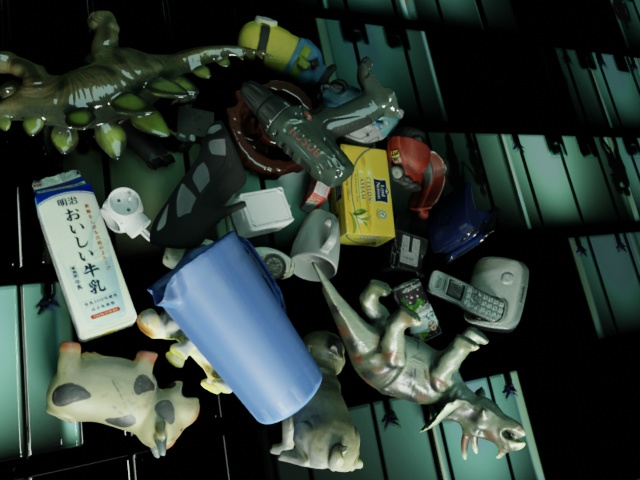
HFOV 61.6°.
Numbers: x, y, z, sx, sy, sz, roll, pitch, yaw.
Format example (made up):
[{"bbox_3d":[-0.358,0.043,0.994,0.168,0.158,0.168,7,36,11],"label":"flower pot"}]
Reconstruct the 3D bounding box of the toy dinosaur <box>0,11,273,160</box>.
[{"bbox_3d":[-0.298,-0.231,0.801,0.471,0.105,0.199,-33,74,-21],"label":"toy dinosaur"}]

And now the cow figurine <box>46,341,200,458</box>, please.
[{"bbox_3d":[-0.255,0.212,0.708,0.195,0.085,0.127,15,62,-21],"label":"cow figurine"}]

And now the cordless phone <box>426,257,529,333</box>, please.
[{"bbox_3d":[0.285,0.080,0.996,0.184,0.088,0.146,26,65,-10],"label":"cordless phone"}]

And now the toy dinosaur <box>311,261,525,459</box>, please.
[{"bbox_3d":[0.134,0.195,0.864,0.405,0.131,0.192,27,101,3],"label":"toy dinosaur"}]

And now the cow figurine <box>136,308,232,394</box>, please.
[{"bbox_3d":[-0.176,0.138,0.775,0.167,0.068,0.098,42,56,-10],"label":"cow figurine"}]

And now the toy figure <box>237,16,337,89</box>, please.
[{"bbox_3d":[-0.063,-0.336,0.980,0.180,0.082,0.089,29,61,-15],"label":"toy figure"}]

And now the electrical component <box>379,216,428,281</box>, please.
[{"bbox_3d":[0.155,0.010,0.979,0.075,0.048,0.119,21,67,-17],"label":"electrical component"}]

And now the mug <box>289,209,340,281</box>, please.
[{"bbox_3d":[-0.002,-0.003,0.885,0.081,0.109,0.107,18,53,-13],"label":"mug"}]

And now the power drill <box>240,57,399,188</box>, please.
[{"bbox_3d":[0.010,-0.216,0.885,0.207,0.086,0.232,-34,81,-17],"label":"power drill"}]

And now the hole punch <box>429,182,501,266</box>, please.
[{"bbox_3d":[0.257,-0.031,0.995,0.092,0.142,0.116,44,48,-7],"label":"hole punch"}]

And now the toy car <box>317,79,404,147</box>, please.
[{"bbox_3d":[0.065,-0.220,0.988,0.162,0.109,0.103,19,84,-8],"label":"toy car"}]

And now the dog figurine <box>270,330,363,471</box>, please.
[{"bbox_3d":[0.007,0.222,0.777,0.121,0.172,0.190,17,73,-30],"label":"dog figurine"}]

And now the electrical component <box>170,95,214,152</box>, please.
[{"bbox_3d":[-0.211,-0.190,0.883,0.078,0.045,0.102,11,69,-19],"label":"electrical component"}]

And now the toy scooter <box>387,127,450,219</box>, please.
[{"bbox_3d":[0.183,-0.119,1.007,0.183,0.075,0.135,29,70,-43],"label":"toy scooter"}]

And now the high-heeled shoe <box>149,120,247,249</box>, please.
[{"bbox_3d":[-0.189,-0.088,0.813,0.145,0.086,0.249,-20,45,1],"label":"high-heeled shoe"}]

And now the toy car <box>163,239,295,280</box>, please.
[{"bbox_3d":[-0.137,0.034,0.824,0.202,0.073,0.056,8,71,-22],"label":"toy car"}]

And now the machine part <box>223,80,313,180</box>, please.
[{"bbox_3d":[-0.081,-0.190,0.936,0.179,0.056,0.179,7,71,-21],"label":"machine part"}]

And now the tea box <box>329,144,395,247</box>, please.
[{"bbox_3d":[0.071,-0.078,0.959,0.098,0.068,0.169,2,71,-23],"label":"tea box"}]

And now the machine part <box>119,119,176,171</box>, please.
[{"bbox_3d":[-0.287,-0.166,0.843,0.139,0.039,0.084,46,52,7],"label":"machine part"}]
